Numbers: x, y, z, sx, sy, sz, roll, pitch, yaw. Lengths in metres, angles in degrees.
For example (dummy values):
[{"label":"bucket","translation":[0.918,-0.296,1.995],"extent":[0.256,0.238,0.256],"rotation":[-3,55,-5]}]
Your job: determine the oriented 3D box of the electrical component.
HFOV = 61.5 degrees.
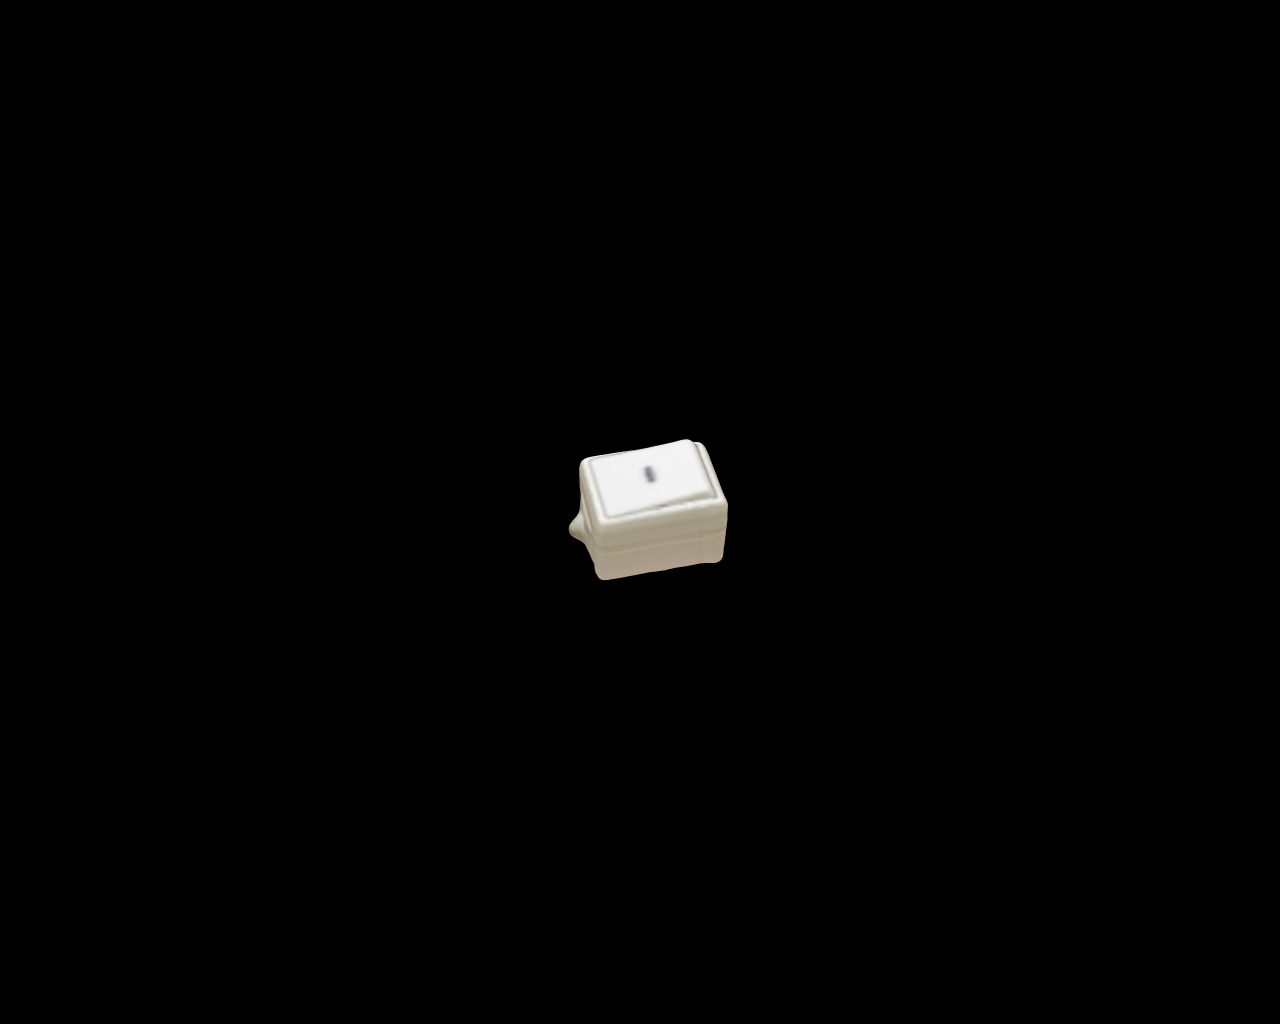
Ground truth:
[{"label":"electrical component","translation":[0.001,-0.003,0.650],"extent":[0.096,0.062,0.061],"rotation":[-9,-43,-8]}]
